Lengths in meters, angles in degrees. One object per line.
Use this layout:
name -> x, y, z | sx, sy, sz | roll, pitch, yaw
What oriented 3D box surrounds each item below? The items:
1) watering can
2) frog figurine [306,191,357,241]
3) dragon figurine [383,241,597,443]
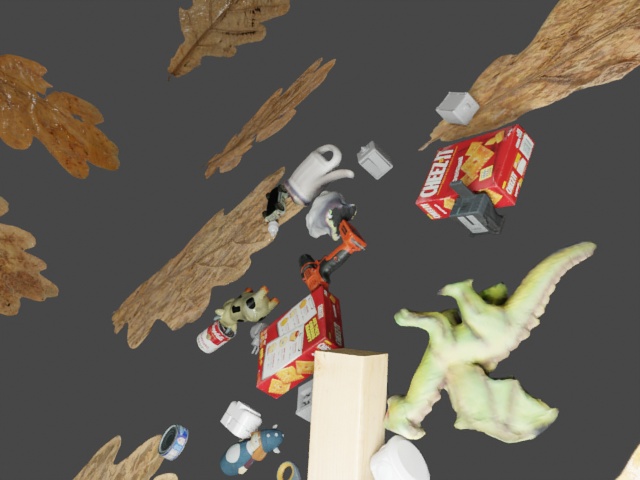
watering can -> -0.009, -0.198, 1.633 | 0.223, 0.103, 0.353 | -47, 25, 9
frog figurine -> 0.004, -0.072, 1.437 | 0.160, 0.122, 0.138 | 14, 86, 50
dragon figurine -> 0.260, 0.172, 0.760 | 0.407, 0.120, 0.248 | -29, 49, 16
